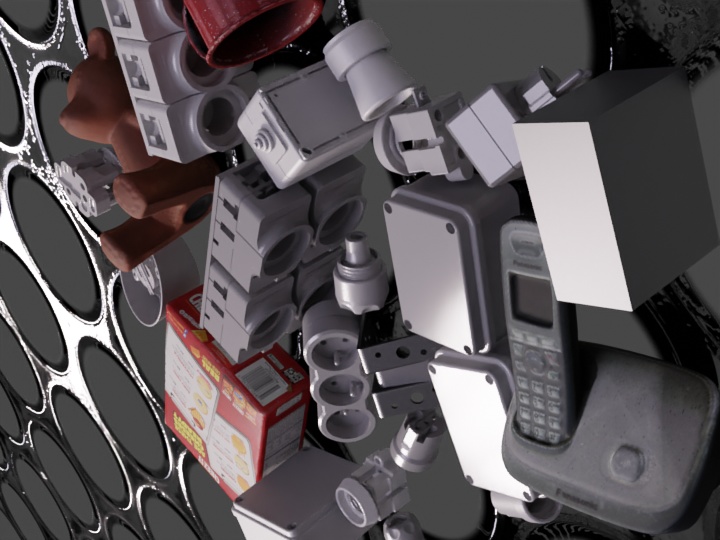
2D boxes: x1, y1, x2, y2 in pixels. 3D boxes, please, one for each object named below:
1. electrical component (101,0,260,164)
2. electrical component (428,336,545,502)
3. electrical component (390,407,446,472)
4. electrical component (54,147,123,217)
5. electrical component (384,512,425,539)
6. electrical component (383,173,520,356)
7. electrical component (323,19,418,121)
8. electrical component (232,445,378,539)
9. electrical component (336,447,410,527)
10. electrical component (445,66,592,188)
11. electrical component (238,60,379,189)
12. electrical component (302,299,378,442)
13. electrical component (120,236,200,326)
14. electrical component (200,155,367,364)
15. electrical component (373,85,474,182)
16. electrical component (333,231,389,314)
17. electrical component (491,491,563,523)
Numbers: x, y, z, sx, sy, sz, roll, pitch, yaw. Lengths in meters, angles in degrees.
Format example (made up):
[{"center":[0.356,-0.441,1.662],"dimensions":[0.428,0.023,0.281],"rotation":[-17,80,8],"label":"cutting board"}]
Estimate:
[{"center":[-0.137,-0.171,0.856],"dimensions":[0.062,0.089,0.150],"rotation":[19,130,46],"label":"electrical component"},{"center":[0.105,0.102,0.776],"dimensions":[0.078,0.057,0.113],"rotation":[4,119,53],"label":"electrical component"},{"center":[0.050,0.140,0.902],"dimensions":[0.040,0.040,0.046],"rotation":[43,139,24],"label":"electrical component"},{"center":[-0.278,-0.097,1.143],"dimensions":[0.078,0.057,0.058],"rotation":[40,143,28],"label":"electrical component"},{"center":[0.046,0.259,1.008],"dimensions":[0.035,0.035,0.061],"rotation":[6,122,52],"label":"electrical component"},{"center":[0.067,-0.006,0.740],"dimensions":[0.078,0.057,0.113],"rotation":[21,132,45],"label":"electrical component"},{"center":[0.007,-0.136,0.729],"dimensions":[0.055,0.045,0.045],"rotation":[57,148,4],"label":"electrical component"},{"center":[-0.050,0.232,1.049],"dimensions":[0.109,0.109,0.056],"rotation":[10,127,50],"label":"electrical component"},{"center":[0.011,0.204,0.990],"dimensions":[0.048,0.055,0.066],"rotation":[23,133,44],"label":"electrical component"},{"center":[0.101,-0.092,0.623],"dimensions":[0.077,0.066,0.047],"rotation":[-38,83,29],"label":"electrical component"},{"center":[-0.041,-0.103,0.773],"dimensions":[0.061,0.096,0.061],"rotation":[57,149,4],"label":"electrical component"},{"center":[-0.018,0.077,0.931],"dimensions":[0.073,0.052,0.138],"rotation":[-96,-2,-49],"label":"electrical component"},{"center":[-0.215,0.001,1.129],"dimensions":[0.099,0.064,0.099],"rotation":[34,140,35],"label":"electrical component"},{"center":[-0.063,-0.014,0.868],"dimensions":[0.060,0.105,0.186],"rotation":[45,145,22],"label":"electrical component"},{"center":[0.042,-0.089,0.718],"dimensions":[0.055,0.048,0.066],"rotation":[-3,114,46],"label":"electrical component"},{"center":[0.000,0.000,0.851],"dimensions":[0.043,0.043,0.062],"rotation":[27,134,41],"label":"electrical component"},{"center":[0.127,0.171,0.821],"dimensions":[0.040,0.040,0.046],"rotation":[62,153,-5],"label":"electrical component"}]
